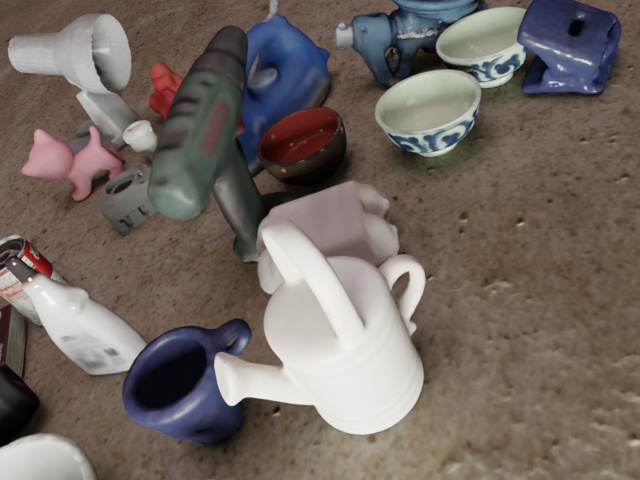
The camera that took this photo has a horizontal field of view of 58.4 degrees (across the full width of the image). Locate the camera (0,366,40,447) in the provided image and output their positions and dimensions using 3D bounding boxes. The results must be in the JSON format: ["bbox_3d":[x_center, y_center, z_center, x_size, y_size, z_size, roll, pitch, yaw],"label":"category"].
[{"bbox_3d":[-0.351,0.195,0.558,0.137,0.101,0.142,-44,44,-18],"label":"camera"}]

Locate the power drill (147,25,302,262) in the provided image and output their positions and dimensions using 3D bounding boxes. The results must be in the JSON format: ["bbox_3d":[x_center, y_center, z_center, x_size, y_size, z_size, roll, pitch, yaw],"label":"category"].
[{"bbox_3d":[-0.095,-0.088,0.628,0.075,0.209,0.230,-3,47,25],"label":"power drill"}]

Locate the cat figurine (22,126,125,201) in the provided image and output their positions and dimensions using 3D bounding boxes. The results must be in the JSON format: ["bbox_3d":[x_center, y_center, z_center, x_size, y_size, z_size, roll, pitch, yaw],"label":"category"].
[{"bbox_3d":[-0.387,-0.127,0.888,0.128,0.118,0.067,-32,42,-6],"label":"cat figurine"}]

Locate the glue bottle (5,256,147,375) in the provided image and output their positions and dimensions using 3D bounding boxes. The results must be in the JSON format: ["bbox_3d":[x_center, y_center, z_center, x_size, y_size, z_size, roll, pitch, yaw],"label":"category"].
[{"bbox_3d":[-0.247,0.075,0.571,0.078,0.174,0.037,-11,44,18],"label":"glue bottle"}]

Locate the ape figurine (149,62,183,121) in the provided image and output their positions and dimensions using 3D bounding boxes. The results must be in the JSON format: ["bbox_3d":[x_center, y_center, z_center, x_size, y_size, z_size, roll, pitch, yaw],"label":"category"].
[{"bbox_3d":[-0.256,-0.257,0.969,0.077,0.092,0.076,-2,47,26],"label":"ape figurine"}]

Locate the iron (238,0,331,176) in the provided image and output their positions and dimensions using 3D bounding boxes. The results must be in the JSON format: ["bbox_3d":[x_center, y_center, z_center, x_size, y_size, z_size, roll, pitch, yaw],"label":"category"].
[{"bbox_3d":[-0.084,-0.219,0.804,0.118,0.142,0.258,3,50,30],"label":"iron"}]

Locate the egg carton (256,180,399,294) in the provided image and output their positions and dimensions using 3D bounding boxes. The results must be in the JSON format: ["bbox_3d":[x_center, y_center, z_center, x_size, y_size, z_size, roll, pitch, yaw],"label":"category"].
[{"bbox_3d":[0.005,0.002,0.590,0.150,0.070,0.107,-19,42,10],"label":"egg carton"}]

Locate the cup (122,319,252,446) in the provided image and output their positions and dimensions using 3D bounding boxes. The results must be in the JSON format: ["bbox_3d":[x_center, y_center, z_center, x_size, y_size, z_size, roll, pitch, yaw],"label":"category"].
[{"bbox_3d":[-0.097,0.127,0.499,0.118,0.095,0.091,-38,43,-12],"label":"cup"}]

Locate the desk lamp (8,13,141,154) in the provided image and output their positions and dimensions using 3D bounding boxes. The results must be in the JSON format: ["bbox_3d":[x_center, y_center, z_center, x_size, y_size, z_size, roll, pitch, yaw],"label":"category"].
[{"bbox_3d":[-0.387,-0.252,0.940,0.202,0.214,0.118,-9,45,20],"label":"desk lamp"}]

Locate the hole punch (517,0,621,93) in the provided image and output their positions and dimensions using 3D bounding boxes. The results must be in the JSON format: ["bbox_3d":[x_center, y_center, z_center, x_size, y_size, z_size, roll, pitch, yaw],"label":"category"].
[{"bbox_3d":[0.289,-0.232,0.662,0.100,0.091,0.109,9,53,34],"label":"hole punch"}]

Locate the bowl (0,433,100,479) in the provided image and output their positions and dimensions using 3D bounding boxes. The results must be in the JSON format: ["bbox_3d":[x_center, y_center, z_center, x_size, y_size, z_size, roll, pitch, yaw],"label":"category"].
[{"bbox_3d":[-0.238,0.250,0.464,0.167,0.075,0.167,-14,43,14],"label":"bowl"}]

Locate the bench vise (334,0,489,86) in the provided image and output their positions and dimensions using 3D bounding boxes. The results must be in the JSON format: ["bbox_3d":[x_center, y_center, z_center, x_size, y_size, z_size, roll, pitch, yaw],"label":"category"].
[{"bbox_3d":[0.115,-0.323,0.746,0.207,0.220,0.121,-35,42,-8],"label":"bench vise"}]

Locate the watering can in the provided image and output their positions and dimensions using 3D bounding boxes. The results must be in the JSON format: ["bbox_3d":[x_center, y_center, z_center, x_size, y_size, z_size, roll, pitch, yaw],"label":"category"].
[{"bbox_3d":[0.004,0.065,0.434,0.100,0.195,0.173,18,58,39],"label":"watering can"}]
